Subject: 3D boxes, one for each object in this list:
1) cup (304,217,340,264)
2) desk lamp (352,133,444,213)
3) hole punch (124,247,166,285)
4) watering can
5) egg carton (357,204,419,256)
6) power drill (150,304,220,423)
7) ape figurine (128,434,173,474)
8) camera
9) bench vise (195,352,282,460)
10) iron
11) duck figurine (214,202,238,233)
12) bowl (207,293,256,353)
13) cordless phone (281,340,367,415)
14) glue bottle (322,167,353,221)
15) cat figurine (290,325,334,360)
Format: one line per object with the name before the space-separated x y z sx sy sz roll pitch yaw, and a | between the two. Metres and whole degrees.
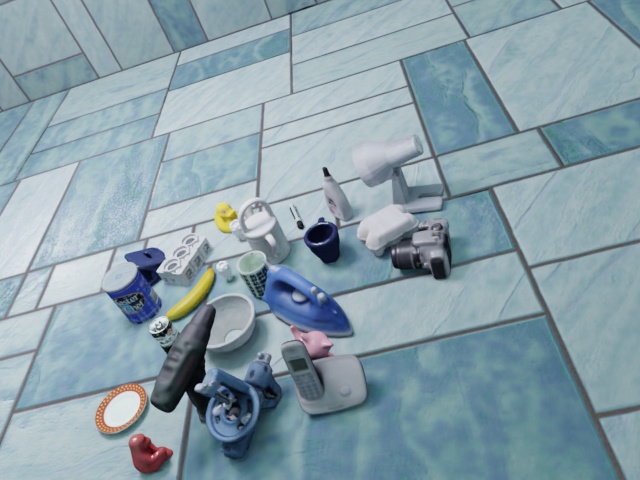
cup | 0.014 0.005 1.486 0.091 0.095 0.117 -14 41 11
desk lamp | 0.206 -0.178 1.505 0.202 0.214 0.118 -6 43 19
hole punch | -0.499 0.062 1.666 0.101 0.091 0.108 -40 43 -19
watering can | -0.162 -0.033 1.533 0.172 0.194 0.101 18 55 38
egg carton | 0.173 -0.028 1.468 0.150 0.070 0.107 -31 40 -9
power drill | -0.256 0.281 1.219 0.075 0.209 0.230 6 48 30
ape figurine | -0.363 0.436 1.189 0.076 0.092 0.077 -38 42 -17
camera | 0.240 0.015 1.365 0.136 0.101 0.143 -6 43 19
bench vise | -0.174 0.302 1.149 0.121 0.220 0.207 -8 42 17
iron | -0.035 0.129 1.335 0.257 0.142 0.119 22 57 40
duck figurine | -0.283 -0.076 1.722 0.104 0.086 0.078 16 53 37
bowl | -0.222 0.213 1.382 0.167 0.075 0.167 -13 41 12
cordless phone | 0.007 0.259 1.138 0.147 0.185 0.094 -17 40 8
glue bottle | 0.036 -0.132 1.565 0.037 0.173 0.077 -42 43 -21
cat figurine | -0.020 0.226 1.240 0.067 0.118 0.127 -40 43 -19
